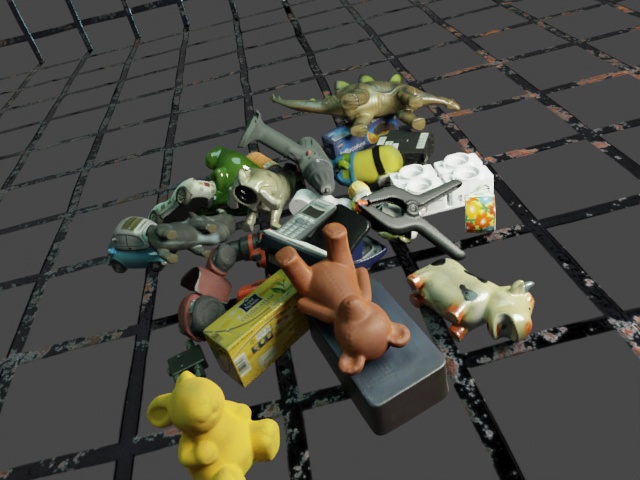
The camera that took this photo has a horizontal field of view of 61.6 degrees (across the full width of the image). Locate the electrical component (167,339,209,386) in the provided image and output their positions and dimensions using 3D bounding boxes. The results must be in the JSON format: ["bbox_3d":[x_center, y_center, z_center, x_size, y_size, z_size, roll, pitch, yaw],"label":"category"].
[{"bbox_3d":[-0.219,0.203,0.882,0.063,0.021,0.094,-24,39,-12],"label":"electrical component"}]

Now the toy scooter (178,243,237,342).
[{"bbox_3d":[-0.212,0.098,0.957,0.135,0.075,0.184,-22,47,44],"label":"toy scooter"}]

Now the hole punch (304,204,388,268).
[{"bbox_3d":[0.049,0.012,1.006,0.116,0.092,0.142,-49,46,-2],"label":"hole punch"}]

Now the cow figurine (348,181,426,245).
[{"bbox_3d":[0.115,-0.050,1.044,0.168,0.068,0.098,26,58,22],"label":"cow figurine"}]

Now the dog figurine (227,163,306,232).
[{"bbox_3d":[-0.106,-0.127,1.156,0.121,0.172,0.190,13,51,16],"label":"dog figurine"}]

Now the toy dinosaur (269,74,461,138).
[{"bbox_3d":[0.101,-0.332,1.305,0.472,0.104,0.199,2,33,4],"label":"toy dinosaur"}]

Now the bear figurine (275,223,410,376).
[{"bbox_3d":[0.030,0.082,0.755,0.120,0.131,0.196,-27,32,-6],"label":"bear figurine"}]

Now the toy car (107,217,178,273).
[{"bbox_3d":[-0.381,0.004,1.126,0.162,0.102,0.109,2,41,23],"label":"toy car"}]

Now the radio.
[{"bbox_3d":[0.081,0.160,0.802,0.131,0.073,0.230,-24,39,-14],"label":"radio"}]

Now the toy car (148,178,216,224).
[{"bbox_3d":[-0.301,-0.072,1.162,0.202,0.073,0.056,-29,67,38],"label":"toy car"}]

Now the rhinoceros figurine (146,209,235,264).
[{"bbox_3d":[-0.257,-0.012,1.100,0.190,0.073,0.112,-15,26,-36],"label":"rhinoceros figurine"}]

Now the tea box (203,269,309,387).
[{"bbox_3d":[-0.091,0.138,0.863,0.068,0.098,0.169,24,50,39],"label":"tea box"}]

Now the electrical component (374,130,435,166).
[{"bbox_3d":[0.191,-0.207,1.249,0.134,0.058,0.115,4,39,23],"label":"electrical component"}]

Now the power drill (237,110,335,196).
[{"bbox_3d":[-0.065,-0.186,1.132,0.207,0.086,0.232,21,24,-14],"label":"power drill"}]

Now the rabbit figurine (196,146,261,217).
[{"bbox_3d":[-0.212,-0.106,1.230,0.159,0.121,0.170,25,71,35],"label":"rabbit figurine"}]

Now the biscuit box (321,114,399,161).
[{"bbox_3d":[0.102,-0.266,1.349,0.203,0.062,0.059,-30,40,-19],"label":"biscuit box"}]

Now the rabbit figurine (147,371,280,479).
[{"bbox_3d":[-0.145,0.232,0.698,0.163,0.173,0.122,27,57,36],"label":"rabbit figurine"}]

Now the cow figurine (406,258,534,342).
[{"bbox_3d":[0.241,0.092,0.831,0.127,0.085,0.195,-35,41,-16],"label":"cow figurine"}]

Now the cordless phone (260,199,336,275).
[{"bbox_3d":[-0.001,-0.003,0.942,0.147,0.088,0.184,22,44,24],"label":"cordless phone"}]

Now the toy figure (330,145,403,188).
[{"bbox_3d":[0.094,-0.162,1.192,0.180,0.089,0.082,3,33,25],"label":"toy figure"}]
